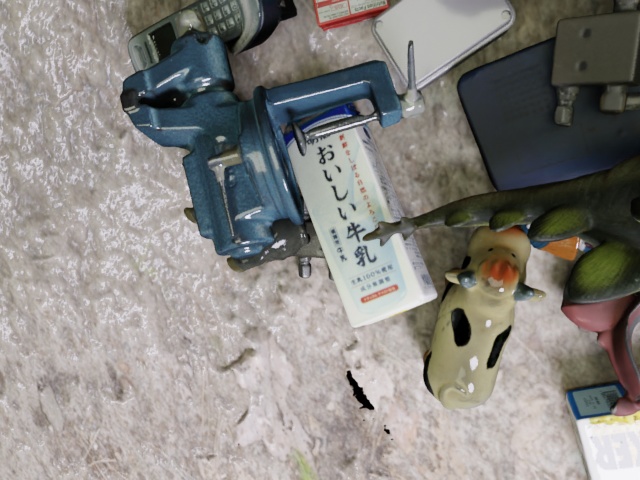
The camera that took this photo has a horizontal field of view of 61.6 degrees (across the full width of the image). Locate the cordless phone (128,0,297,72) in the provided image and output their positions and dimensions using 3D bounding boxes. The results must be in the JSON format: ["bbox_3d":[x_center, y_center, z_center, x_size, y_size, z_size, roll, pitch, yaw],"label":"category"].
[{"bbox_3d":[-0.130,-0.251,0.547,0.184,0.089,0.146,-16,98,22],"label":"cordless phone"}]

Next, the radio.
[{"bbox_3d":[0.250,-0.125,0.476,0.230,0.073,0.131,-18,98,19],"label":"radio"}]

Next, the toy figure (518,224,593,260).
[{"bbox_3d":[0.254,-0.007,0.503,0.155,0.064,0.057,6,98,16],"label":"toy figure"}]

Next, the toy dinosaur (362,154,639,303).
[{"bbox_3d":[0.258,-0.019,0.361,0.472,0.198,0.105,-1,110,40],"label":"toy dinosaur"}]

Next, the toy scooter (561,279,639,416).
[{"bbox_3d":[0.318,0.096,0.487,0.184,0.075,0.135,3,71,19],"label":"toy scooter"}]

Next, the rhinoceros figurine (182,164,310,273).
[{"bbox_3d":[-0.087,-0.057,0.570,0.112,0.073,0.190,-41,79,30],"label":"rhinoceros figurine"}]

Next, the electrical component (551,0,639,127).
[{"bbox_3d":[0.227,-0.142,0.419,0.078,0.045,0.102,4,99,44],"label":"electrical component"}]

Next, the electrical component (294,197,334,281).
[{"bbox_3d":[-0.001,-0.002,0.596,0.063,0.021,0.094,3,101,14],"label":"electrical component"}]

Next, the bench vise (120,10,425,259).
[{"bbox_3d":[-0.035,-0.107,0.463,0.241,0.128,0.223,-15,71,3],"label":"bench vise"}]

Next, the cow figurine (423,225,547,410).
[{"bbox_3d":[0.150,0.074,0.517,0.086,0.127,0.194,15,108,8],"label":"cow figurine"}]
